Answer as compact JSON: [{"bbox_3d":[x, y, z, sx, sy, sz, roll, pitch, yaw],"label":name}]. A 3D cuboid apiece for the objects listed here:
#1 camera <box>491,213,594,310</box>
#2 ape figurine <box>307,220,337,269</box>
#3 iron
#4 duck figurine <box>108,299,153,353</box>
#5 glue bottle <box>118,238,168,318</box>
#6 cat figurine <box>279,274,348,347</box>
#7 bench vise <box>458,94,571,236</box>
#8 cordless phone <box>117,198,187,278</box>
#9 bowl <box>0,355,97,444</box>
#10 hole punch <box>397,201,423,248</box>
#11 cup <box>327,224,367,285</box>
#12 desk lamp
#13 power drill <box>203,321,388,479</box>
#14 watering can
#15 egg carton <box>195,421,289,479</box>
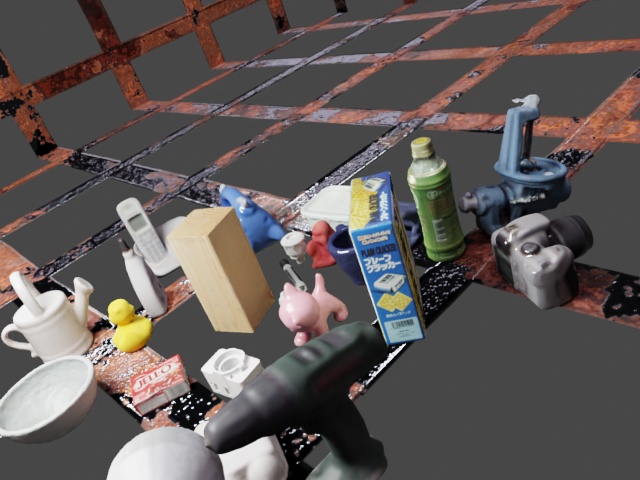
[{"bbox_3d":[0.346,0.012,0.866,0.137,0.101,0.143,-23,30,-5],"label":"camera"},{"bbox_3d":[0.010,0.004,1.091,0.076,0.092,0.077,-33,32,-21],"label":"ape figurine"},{"bbox_3d":[-0.178,-0.060,1.260,0.119,0.142,0.257,-30,31,-16],"label":"iron"},{"bbox_3d":[-0.364,0.154,1.075,0.077,0.086,0.104,-26,30,-11],"label":"duck figurine"},{"bbox_3d":[-0.351,0.067,1.122,0.037,0.173,0.078,-21,30,-2],"label":"glue bottle"},{"bbox_3d":[-0.019,0.108,0.910,0.067,0.118,0.128,1,36,32],"label":"cat figurine"},{"bbox_3d":[0.333,-0.119,0.969,0.208,0.220,0.121,-36,33,-25],"label":"bench vise"},{"bbox_3d":[-0.351,-0.024,1.261,0.148,0.185,0.093,-37,34,-27],"label":"cordless phone"},{"bbox_3d":[-0.431,0.271,0.932,0.167,0.075,0.167,-15,30,9],"label":"bowl"},{"bbox_3d":[0.148,-0.046,1.091,0.108,0.091,0.101,13,43,44],"label":"hole punch"},{"bbox_3d":[0.063,0.026,1.019,0.092,0.095,0.117,-26,30,-10],"label":"cup"},{"bbox_3d":[-0.118,0.311,0.536,0.118,0.214,0.202,-26,30,-10],"label":"desk lamp"},{"bbox_3d":[-0.002,0.207,0.643,0.230,0.209,0.075,-39,35,-30],"label":"power drill"},{"bbox_3d":[-0.517,0.135,1.088,0.100,0.194,0.173,10,41,41],"label":"watering can"},{"bbox_3d":[-0.103,0.277,0.729,0.107,0.069,0.150,-28,31,-13],"label":"egg carton"}]
